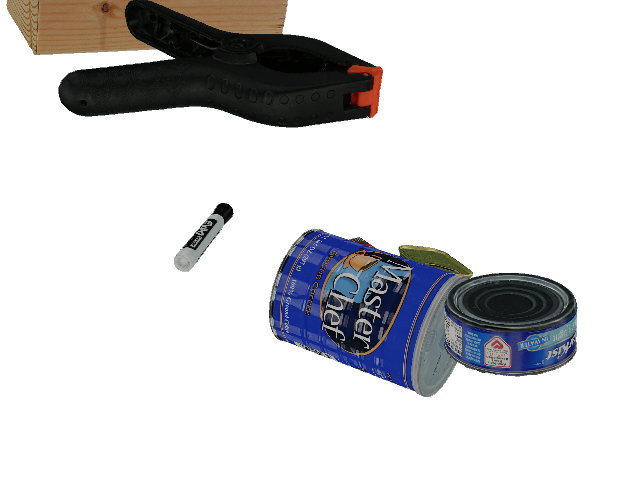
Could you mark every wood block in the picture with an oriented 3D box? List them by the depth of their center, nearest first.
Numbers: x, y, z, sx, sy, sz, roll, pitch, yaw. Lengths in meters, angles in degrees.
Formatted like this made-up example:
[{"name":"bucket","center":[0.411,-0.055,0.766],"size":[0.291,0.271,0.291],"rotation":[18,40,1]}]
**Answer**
[{"name":"wood block","center":[-0.134,-0.211,0.850],"size":[0.205,0.091,0.090],"rotation":[-8,39,-28]}]

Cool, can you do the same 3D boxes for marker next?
[{"name":"marker","center":[-0.111,-0.006,1.035],"size":[0.020,0.020,0.121],"rotation":[0,26,17]}]

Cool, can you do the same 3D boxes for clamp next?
[{"name":"clamp","center":[-0.055,-0.090,0.591],"size":[0.171,0.039,0.120],"rotation":[13,42,15]}]

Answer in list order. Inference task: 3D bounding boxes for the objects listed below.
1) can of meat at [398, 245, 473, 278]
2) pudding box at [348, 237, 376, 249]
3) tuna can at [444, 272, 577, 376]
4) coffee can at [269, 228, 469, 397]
[{"name":"can of meat","center":[0.114,0.060,1.137],"size":[0.057,0.084,0.102],"rotation":[6,14,-19]},{"name":"pudding box","center":[0.031,0.037,1.478],"size":[0.113,0.039,0.090],"rotation":[-16,27,-24]},{"name":"tuna can","center":[0.123,0.052,0.691],"size":[0.086,0.034,0.086],"rotation":[-3,22,1]},{"name":"coffee can","center":[0.043,0.058,0.890],"size":[0.140,0.103,0.102],"rotation":[18,8,26]}]
